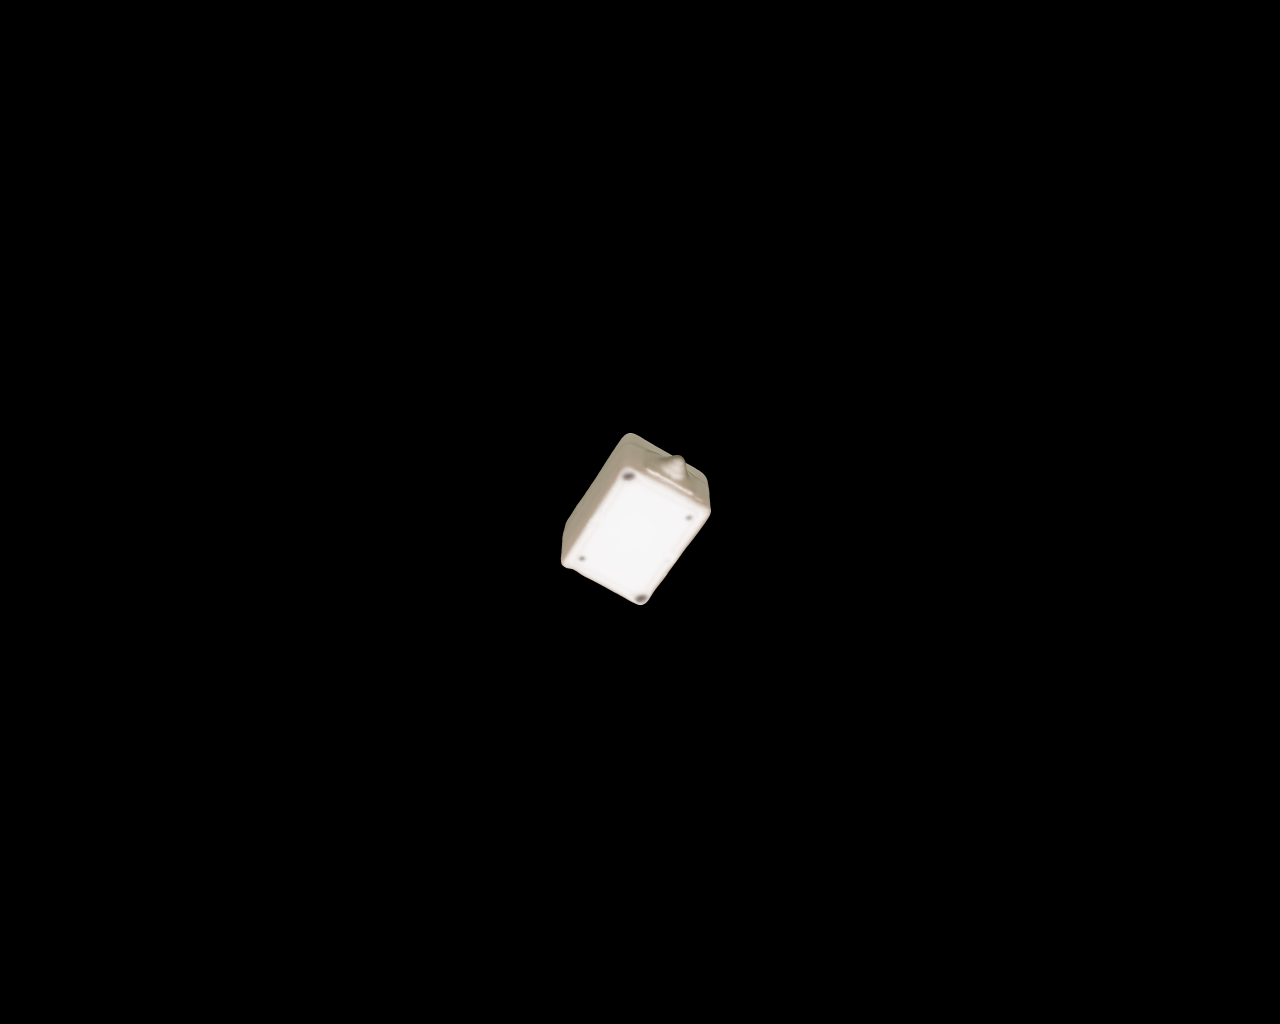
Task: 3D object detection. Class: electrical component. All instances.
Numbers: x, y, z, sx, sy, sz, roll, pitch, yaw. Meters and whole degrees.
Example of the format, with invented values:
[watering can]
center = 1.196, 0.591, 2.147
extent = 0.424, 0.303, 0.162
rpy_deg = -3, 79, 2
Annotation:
[electrical component]
center = 0.001, -0.003, 0.650
extent = 0.062, 0.096, 0.061
rpy_deg = 29, 24, -14
